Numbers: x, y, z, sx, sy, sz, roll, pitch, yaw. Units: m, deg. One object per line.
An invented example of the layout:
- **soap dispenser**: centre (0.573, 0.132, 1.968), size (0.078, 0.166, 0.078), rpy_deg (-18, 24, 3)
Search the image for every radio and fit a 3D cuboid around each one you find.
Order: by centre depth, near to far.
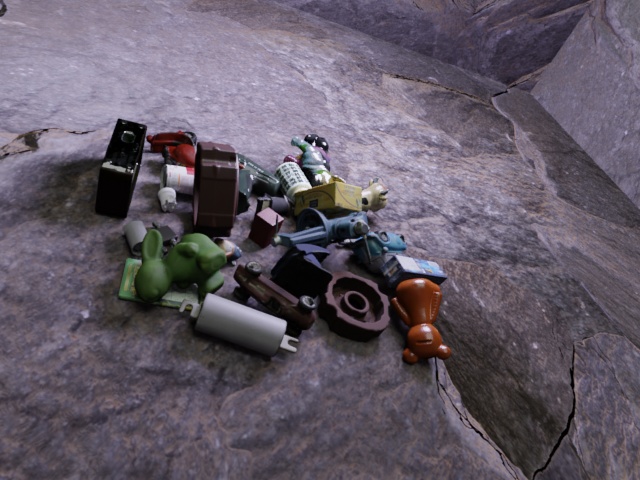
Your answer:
- **radio**: centre (-0.454, -0.171, 1.236), size (0.073, 0.131, 0.230), rpy_deg (11, 39, -18)

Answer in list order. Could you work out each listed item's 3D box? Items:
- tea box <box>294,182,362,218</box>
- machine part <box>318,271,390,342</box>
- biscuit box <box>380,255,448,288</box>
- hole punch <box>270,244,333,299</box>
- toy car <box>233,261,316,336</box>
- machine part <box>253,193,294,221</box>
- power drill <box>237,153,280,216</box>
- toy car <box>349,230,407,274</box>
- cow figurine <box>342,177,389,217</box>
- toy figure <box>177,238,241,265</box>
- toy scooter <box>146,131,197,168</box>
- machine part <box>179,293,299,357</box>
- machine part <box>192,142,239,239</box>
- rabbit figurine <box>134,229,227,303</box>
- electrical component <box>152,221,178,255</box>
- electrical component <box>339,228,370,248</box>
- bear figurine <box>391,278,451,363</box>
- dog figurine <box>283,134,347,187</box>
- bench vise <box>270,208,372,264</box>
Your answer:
- **tea box**: centre (0.019, -0.100, 1.411), size (0.098, 0.170, 0.068), rpy_deg (9, 79, -41)
- **machine part**: centre (0.078, 0.153, 1.243), size (0.179, 0.056, 0.179), rpy_deg (18, 38, -15)
- **biscuit box**: centre (0.245, 0.087, 1.387), size (0.202, 0.063, 0.059), rpy_deg (11, 40, -46)
- **hole punch**: centre (-0.043, 0.064, 1.217), size (0.115, 0.142, 0.092), rpy_deg (29, 35, -22)
- **toy car**: centre (-0.100, 0.124, 1.134), size (0.202, 0.089, 0.053), rpy_deg (33, 32, 6)
- **machine part**: centre (-0.123, -0.082, 1.397), size (0.039, 0.084, 0.139), rpy_deg (16, 18, 31)
- **power drill**: centre (-0.230, -0.159, 1.422), size (0.232, 0.086, 0.207), rpy_deg (27, 28, -5)
- **toy car**: centre (0.161, 0.038, 1.413), size (0.161, 0.109, 0.103), rpy_deg (7, 66, -43)
- **cow figurine**: centre (0.111, -0.112, 1.531), size (0.195, 0.127, 0.086), rpy_deg (-5, 50, -34)
- **toy figure**: centre (-0.242, 0.026, 1.196), size (0.154, 0.058, 0.064), rpy_deg (0, 85, -34)
- **toy scooter**: centre (-0.382, -0.235, 1.412), size (0.135, 0.075, 0.184), rpy_deg (3, 39, -30)
- **machine part**: centre (-0.156, 0.167, 1.057), size (0.243, 0.079, 0.079), rpy_deg (21, 36, -7)
- **machine part**: centre (-0.238, -0.115, 1.215), size (0.087, 0.200, 0.202), rpy_deg (3, 14, -16)
- **rabbit figurine**: centre (-0.292, 0.049, 1.059), size (0.170, 0.121, 0.159), rpy_deg (-28, 67, -35)
- **electrical component**: centre (-0.353, -0.005, 1.189), size (0.094, 0.021, 0.063), rpy_deg (44, 39, 20)
- **electrical component**: centre (0.089, -0.018, 1.468), size (0.102, 0.045, 0.078), rpy_deg (6, 40, -27)
- **bear figurine**: centre (0.241, 0.193, 1.267), size (0.131, 0.120, 0.196), rpy_deg (46, 32, -67)
- **dog figurine**: centre (0.004, -0.207, 1.603), size (0.219, 0.108, 0.191), rpy_deg (47, 37, 18)
- **bench vise**: centre (-0.003, -0.014, 1.303), size (0.240, 0.128, 0.224), rpy_deg (-13, 21, -37)
